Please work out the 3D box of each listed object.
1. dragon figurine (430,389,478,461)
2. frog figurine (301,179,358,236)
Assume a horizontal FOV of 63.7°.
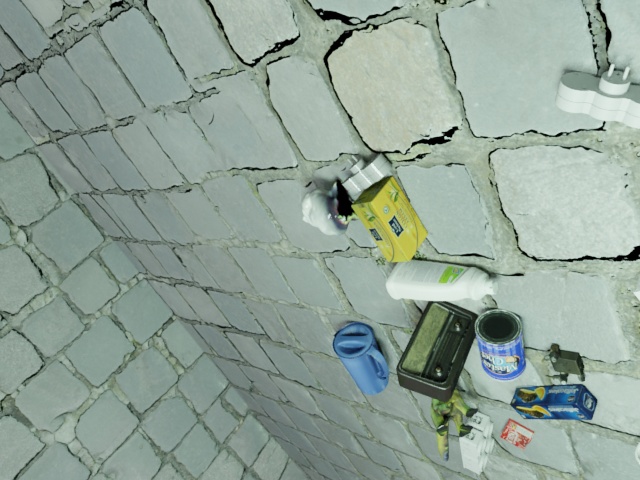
[{"bbox_3d":[0.332,0.451,1.505,0.248,0.122,0.400,-120,25,-46],"label":"dragon figurine"},{"bbox_3d":[0.004,-0.063,1.258,0.158,0.125,0.135,-18,136,41],"label":"frog figurine"}]
